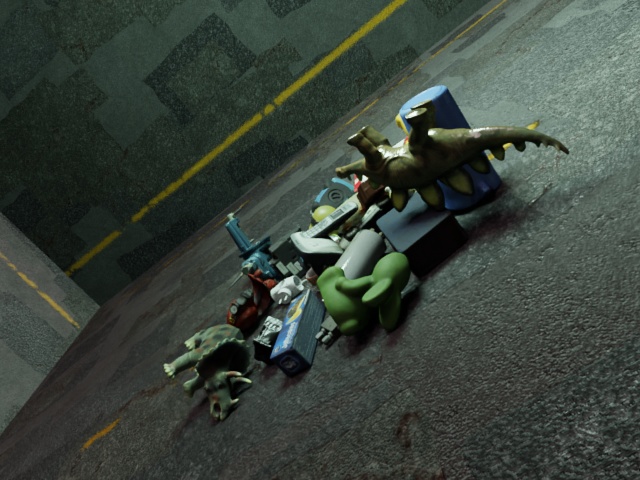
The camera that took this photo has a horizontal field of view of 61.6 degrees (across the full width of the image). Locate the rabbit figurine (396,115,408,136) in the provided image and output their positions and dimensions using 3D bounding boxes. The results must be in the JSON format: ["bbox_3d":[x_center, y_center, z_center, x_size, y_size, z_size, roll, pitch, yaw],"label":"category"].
[{"bbox_3d":[0.311,-0.288,1.473,0.122,0.173,0.162,-38,61,8],"label":"rabbit figurine"}]

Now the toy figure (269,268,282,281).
[{"bbox_3d":[-0.075,0.055,1.548,0.154,0.064,0.057,-37,-21,-6],"label":"toy figure"}]

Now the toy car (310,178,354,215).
[{"bbox_3d":[0.042,-0.100,1.632,0.161,0.109,0.102,-56,-17,-25],"label":"toy car"}]

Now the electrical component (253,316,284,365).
[{"bbox_3d":[-0.099,0.205,1.176,0.074,0.048,0.119,93,-159,-47],"label":"electrical component"}]

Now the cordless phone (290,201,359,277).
[{"bbox_3d":[0.030,-0.013,1.251,0.184,0.088,0.147,-39,25,-1],"label":"cordless phone"}]

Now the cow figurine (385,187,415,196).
[{"bbox_3d":[0.208,-0.117,1.268,0.167,0.068,0.098,-11,-27,-44],"label":"cow figurine"}]

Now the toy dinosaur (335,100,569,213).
[{"bbox_3d":[0.212,-0.161,1.027,0.472,0.198,0.105,-11,25,44],"label":"toy dinosaur"}]

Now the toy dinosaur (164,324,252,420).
[{"bbox_3d":[-0.241,0.265,1.284,0.192,0.131,0.405,-26,14,5],"label":"toy dinosaur"}]

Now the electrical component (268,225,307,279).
[{"bbox_3d":[-0.074,0.042,1.479,0.134,0.114,0.058,-40,15,-5],"label":"electrical component"}]

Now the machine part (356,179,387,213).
[{"bbox_3d":[0.173,-0.138,1.364,0.179,0.056,0.179,-27,-15,-8],"label":"machine part"}]

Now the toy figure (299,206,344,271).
[{"bbox_3d":[-0.001,-0.002,1.407,0.082,0.089,0.180,41,108,37],"label":"toy figure"}]

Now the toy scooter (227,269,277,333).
[{"bbox_3d":[-0.179,0.150,1.403,0.075,0.135,0.184,27,54,23],"label":"toy scooter"}]

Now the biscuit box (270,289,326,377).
[{"bbox_3d":[-0.042,0.191,1.124,0.059,0.062,0.203,-34,17,25],"label":"biscuit box"}]

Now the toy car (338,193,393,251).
[{"bbox_3d":[0.129,-0.032,1.305,0.202,0.073,0.056,-45,18,-15],"label":"toy car"}]

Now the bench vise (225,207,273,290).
[{"bbox_3d":[-0.224,0.024,1.667,0.129,0.240,0.223,-34,1,31],"label":"bench vise"}]

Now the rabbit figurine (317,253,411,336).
[{"bbox_3d":[0.093,0.089,0.993,0.170,0.121,0.159,-39,23,14],"label":"rabbit figurine"}]

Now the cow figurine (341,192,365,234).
[{"bbox_3d":[0.061,-0.059,1.504,0.195,0.085,0.127,-42,23,1],"label":"cow figurine"}]

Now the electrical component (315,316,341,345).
[{"bbox_3d":[0.032,0.171,1.085,0.094,0.021,0.063,-44,17,-16],"label":"electrical component"}]

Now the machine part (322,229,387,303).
[{"bbox_3d":[0.079,0.057,1.184,0.079,0.079,0.243,-21,25,47],"label":"machine part"}]

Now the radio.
[{"bbox_3d":[0.207,-0.021,1.120,0.131,0.073,0.230,-37,19,5],"label":"radio"}]
